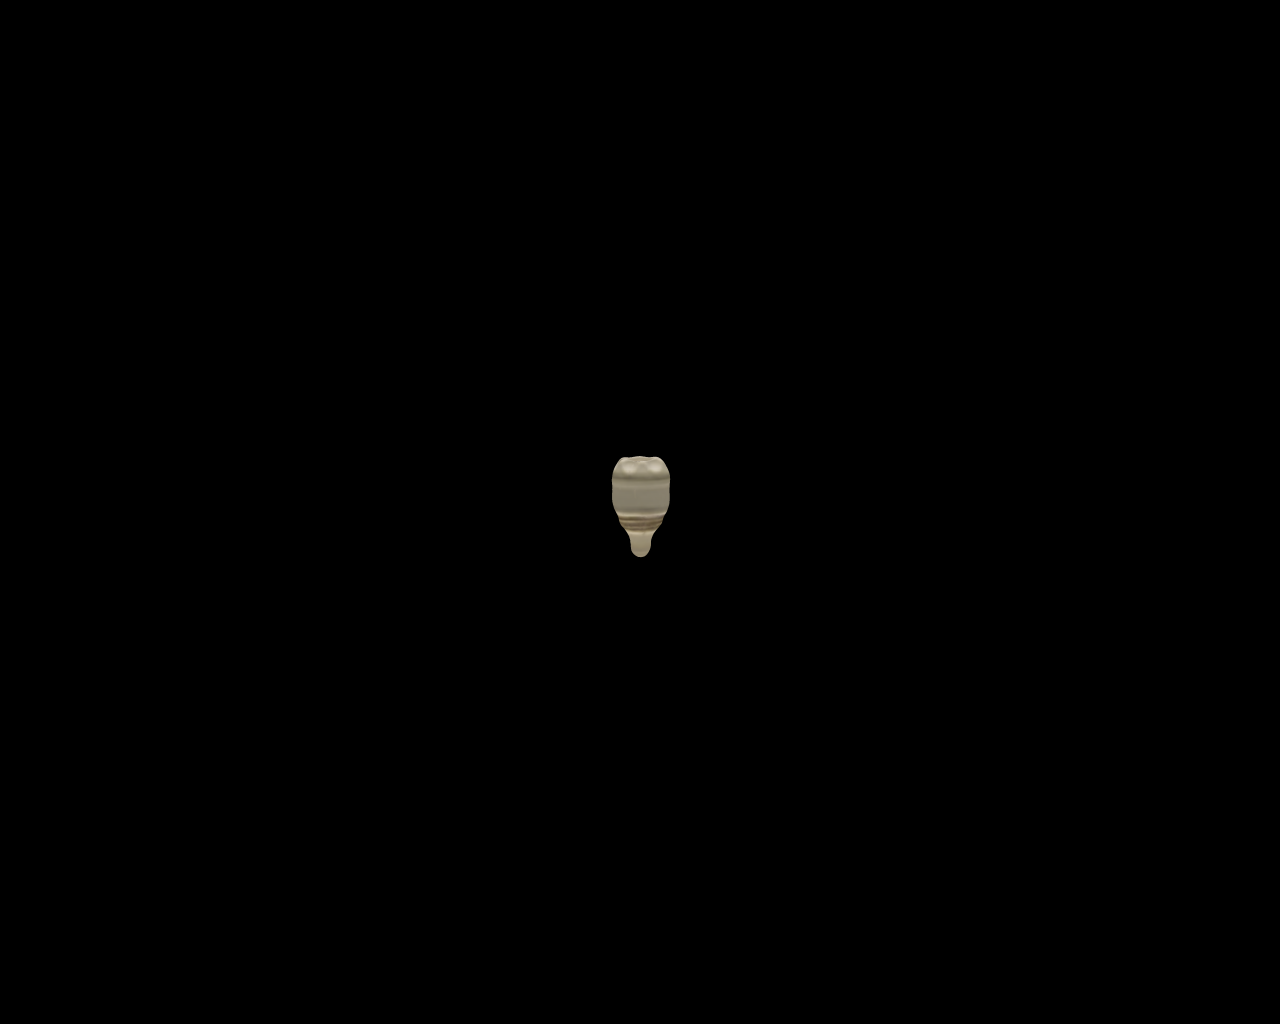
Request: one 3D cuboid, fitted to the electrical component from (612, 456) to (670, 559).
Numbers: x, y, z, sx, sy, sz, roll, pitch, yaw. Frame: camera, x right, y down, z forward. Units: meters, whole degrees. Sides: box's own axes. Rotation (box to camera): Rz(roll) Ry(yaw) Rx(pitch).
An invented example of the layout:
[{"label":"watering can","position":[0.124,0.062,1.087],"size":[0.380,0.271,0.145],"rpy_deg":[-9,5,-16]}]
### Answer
[{"label":"electrical component","position":[0.001,-0.003,0.650],"size":[0.035,0.061,0.035],"rpy_deg":[0,7,0]}]
